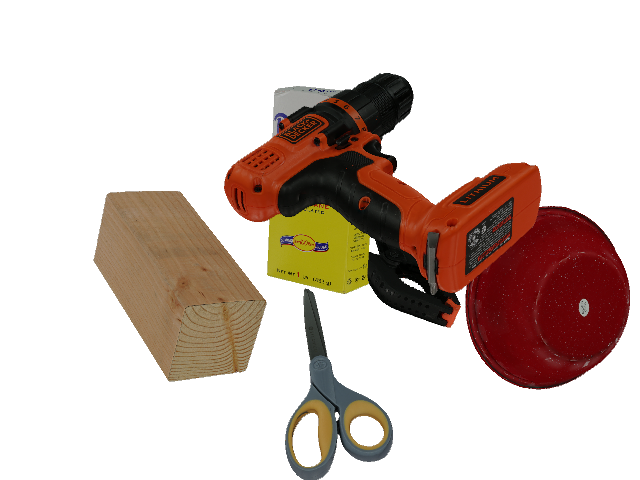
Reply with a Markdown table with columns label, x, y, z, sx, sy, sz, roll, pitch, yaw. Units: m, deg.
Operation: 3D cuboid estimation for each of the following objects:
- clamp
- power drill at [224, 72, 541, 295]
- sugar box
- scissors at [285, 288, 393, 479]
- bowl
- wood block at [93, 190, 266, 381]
| label | x | y | z | sx | sy | sz | roll | pitch | yaw |
| --- | --- | --- | --- | --- | --- | --- | --- | --- | --- |
| clamp | 0.069 | 0.030 | 1.232 | 0.164 | 0.036 | 0.210 | -19 | 50 | -38 |
| power drill | 0.055 | -0.047 | 0.742 | 0.188 | 0.057 | 0.184 | 25 | 49 | 35 |
| sugar box | 0.000 | -0.048 | 0.966 | 0.093 | 0.176 | 0.048 | 11 | 18 | 34 |
| scissors | 0.019 | 0.115 | 0.902 | 0.096 | 0.016 | 0.201 | 1 | 44 | 10 |
| bowl | 0.206 | 0.053 | 0.907 | 0.161 | 0.162 | 0.055 | 0 | 5 | -21 |
| wood block | -0.148 | 0.040 | 1.089 | 0.090 | 0.091 | 0.206 | -3 | 34 | -34 |
